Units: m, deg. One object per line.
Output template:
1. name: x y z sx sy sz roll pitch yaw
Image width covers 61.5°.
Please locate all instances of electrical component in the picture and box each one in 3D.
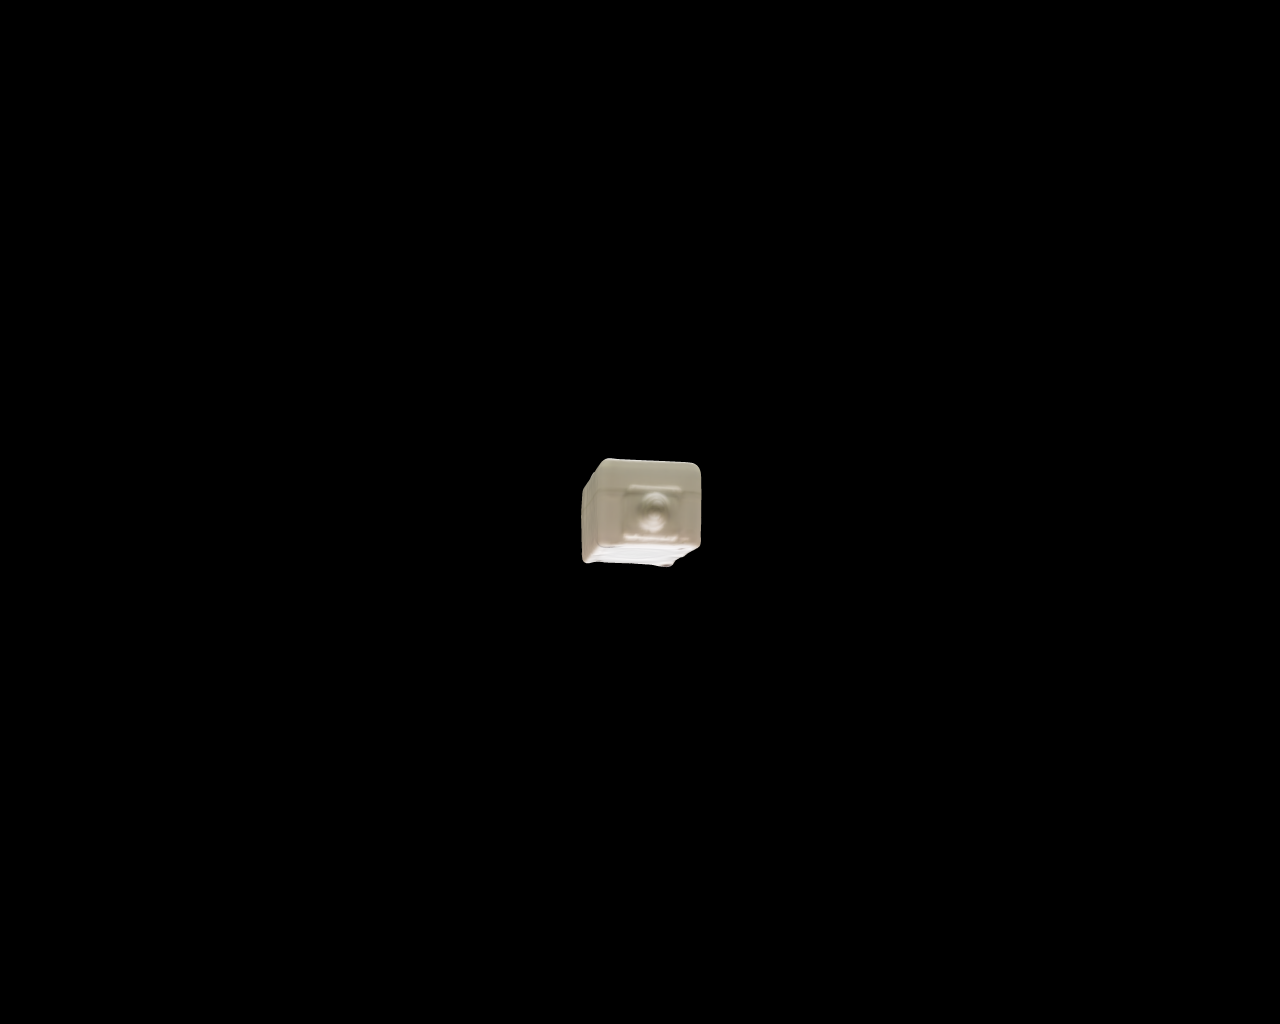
1. electrical component: 0.001 -0.003 0.650 0.062 0.061 0.096 2 -12 -11
